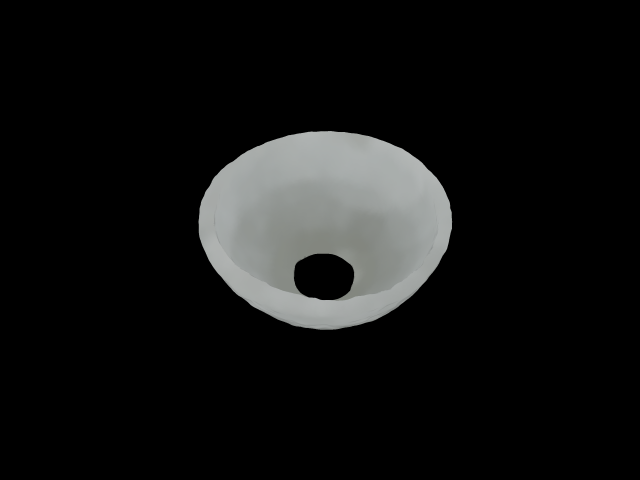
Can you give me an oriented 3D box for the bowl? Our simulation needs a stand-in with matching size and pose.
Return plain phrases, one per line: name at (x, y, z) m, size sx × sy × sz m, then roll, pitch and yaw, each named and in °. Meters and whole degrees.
bowl at (0.004, 0.001, 0.400) m, size 0.167 × 0.075 × 0.167 m, roll 0°, pitch 47°, yaw 0°
